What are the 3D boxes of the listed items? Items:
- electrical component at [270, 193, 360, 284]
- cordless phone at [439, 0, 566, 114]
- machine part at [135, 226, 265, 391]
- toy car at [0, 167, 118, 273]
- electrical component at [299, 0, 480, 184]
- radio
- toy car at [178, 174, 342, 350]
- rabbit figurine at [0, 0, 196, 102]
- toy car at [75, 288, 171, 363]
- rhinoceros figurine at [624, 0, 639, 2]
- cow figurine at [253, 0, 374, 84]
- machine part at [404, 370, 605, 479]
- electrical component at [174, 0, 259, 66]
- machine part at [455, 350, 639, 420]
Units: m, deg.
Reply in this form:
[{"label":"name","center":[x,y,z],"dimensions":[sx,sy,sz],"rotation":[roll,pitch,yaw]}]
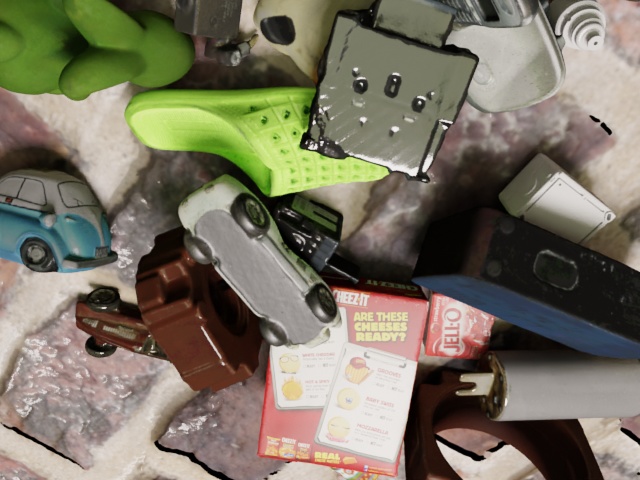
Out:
[{"label":"electrical component","center":[-0.001,-0.002,0.568],"dimensions":[0.119,0.075,0.047],"rotation":[30,116,-5]},{"label":"cordless phone","center":[0.146,-0.160,0.414],"dimensions":[0.089,0.184,0.146],"rotation":[-30,110,14]},{"label":"machine part","center":[-0.116,0.065,0.563],"dimensions":[0.056,0.179,0.179],"rotation":[-21,113,11]},{"label":"toy car","center":[-0.298,-0.026,0.580],"dimensions":[0.162,0.109,0.102],"rotation":[16,95,10]},{"label":"electrical component","center":[0.054,-0.123,0.423],"dimensions":[0.115,0.058,0.134],"rotation":[13,112,-7]},{"label":"radio","center":[0.220,0.046,0.532],"dimensions":[0.230,0.131,0.073],"rotation":[21,79,-6]},{"label":"toy car","center":[-0.055,0.029,0.522],"dimensions":[0.073,0.056,0.201],"rotation":[-30,112,18]},{"label":"rabbit figurine","center":[-0.197,-0.181,0.470],"dimensions":[0.170,0.159,0.121],"rotation":[2,108,-12]},{"label":"toy car","center":[-0.207,0.121,0.664],"dimensions":[0.202,0.053,0.089],"rotation":[15,120,-3]},{"label":"rhinoceros figurine","center":[0.266,-0.222,0.416],"dimensions":[0.190,0.112,0.073],"rotation":[-5,145,-6]},{"label":"cow figurine","center":[0.017,-0.241,0.445],"dimensions":[0.127,0.085,0.195],"rotation":[35,115,-19]},{"label":"machine part","center":[0.199,0.253,0.605],"dimensions":[0.202,0.201,0.087],"rotation":[10,119,0]},{"label":"electrical component","center":[-0.086,-0.210,0.478],"dimensions":[0.045,0.078,0.102],"rotation":[23,109,22]},{"label":"machine part","center":[0.270,0.163,0.607],"dimensions":[0.243,0.079,0.079],"rotation":[1,117,-9]}]
